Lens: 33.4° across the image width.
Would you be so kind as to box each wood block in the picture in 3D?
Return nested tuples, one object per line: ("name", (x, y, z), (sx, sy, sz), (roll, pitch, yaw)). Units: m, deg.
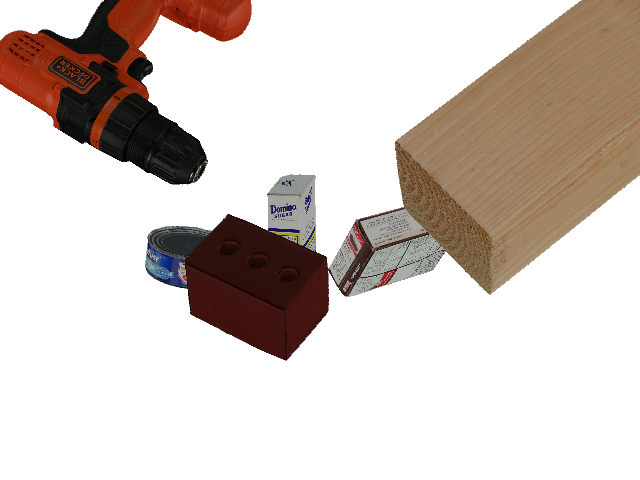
("wood block", (0.157, -0.073, 0.686), (0.206, 0.091, 0.090), (-38, -26, -10))

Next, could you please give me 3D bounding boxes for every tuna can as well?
("tuna can", (-0.128, 0.016, 1.046), (0.086, 0.034, 0.086), (9, 20, -3))

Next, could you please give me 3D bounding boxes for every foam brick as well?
("foam brick", (-0.040, 0.030, 0.682), (0.078, 0.051, 0.052), (23, 48, 20))

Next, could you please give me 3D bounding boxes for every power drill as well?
("power drill", (-0.133, -0.143, 0.837), (0.184, 0.187, 0.057), (32, -35, 6))

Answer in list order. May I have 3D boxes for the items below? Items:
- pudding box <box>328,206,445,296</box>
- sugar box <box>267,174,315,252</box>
("pudding box", (0.073, 0.005, 1.022), (0.113, 0.039, 0.090), (-17, -26, -29))
("sugar box", (-0.033, 0.019, 1.234), (0.048, 0.176, 0.093), (0, 17, 10))
